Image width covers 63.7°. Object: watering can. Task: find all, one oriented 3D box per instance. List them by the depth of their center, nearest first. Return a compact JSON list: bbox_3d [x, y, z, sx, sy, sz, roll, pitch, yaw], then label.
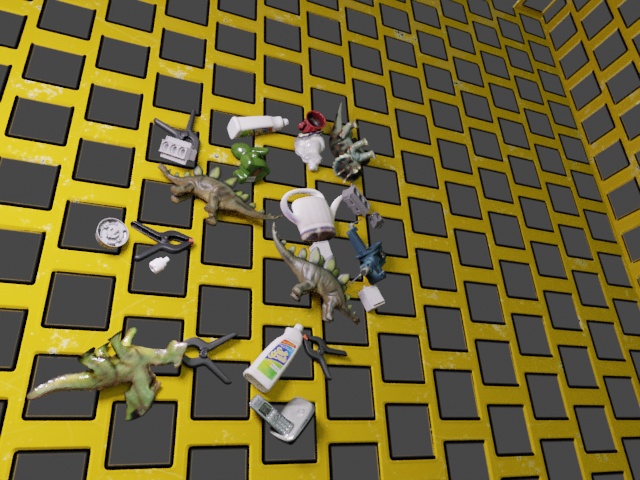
[{"bbox_3d":[0.006,-0.101,2.000,0.348,0.102,0.228,-3,66,-37],"label":"watering can"}]

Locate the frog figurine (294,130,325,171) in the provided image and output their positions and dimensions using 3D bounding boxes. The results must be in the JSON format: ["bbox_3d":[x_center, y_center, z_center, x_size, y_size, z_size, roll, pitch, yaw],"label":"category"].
[{"bbox_3d":[-0.037,-0.369,2.140,0.139,0.123,0.157,-24,112,-42],"label":"frog figurine"}]

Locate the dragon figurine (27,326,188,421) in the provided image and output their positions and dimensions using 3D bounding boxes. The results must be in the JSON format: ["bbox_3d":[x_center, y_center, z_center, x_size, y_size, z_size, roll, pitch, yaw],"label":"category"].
[{"bbox_3d":[-0.568,0.399,1.463,0.415,0.121,0.243,-35,90,-26],"label":"dragon figurine"}]
